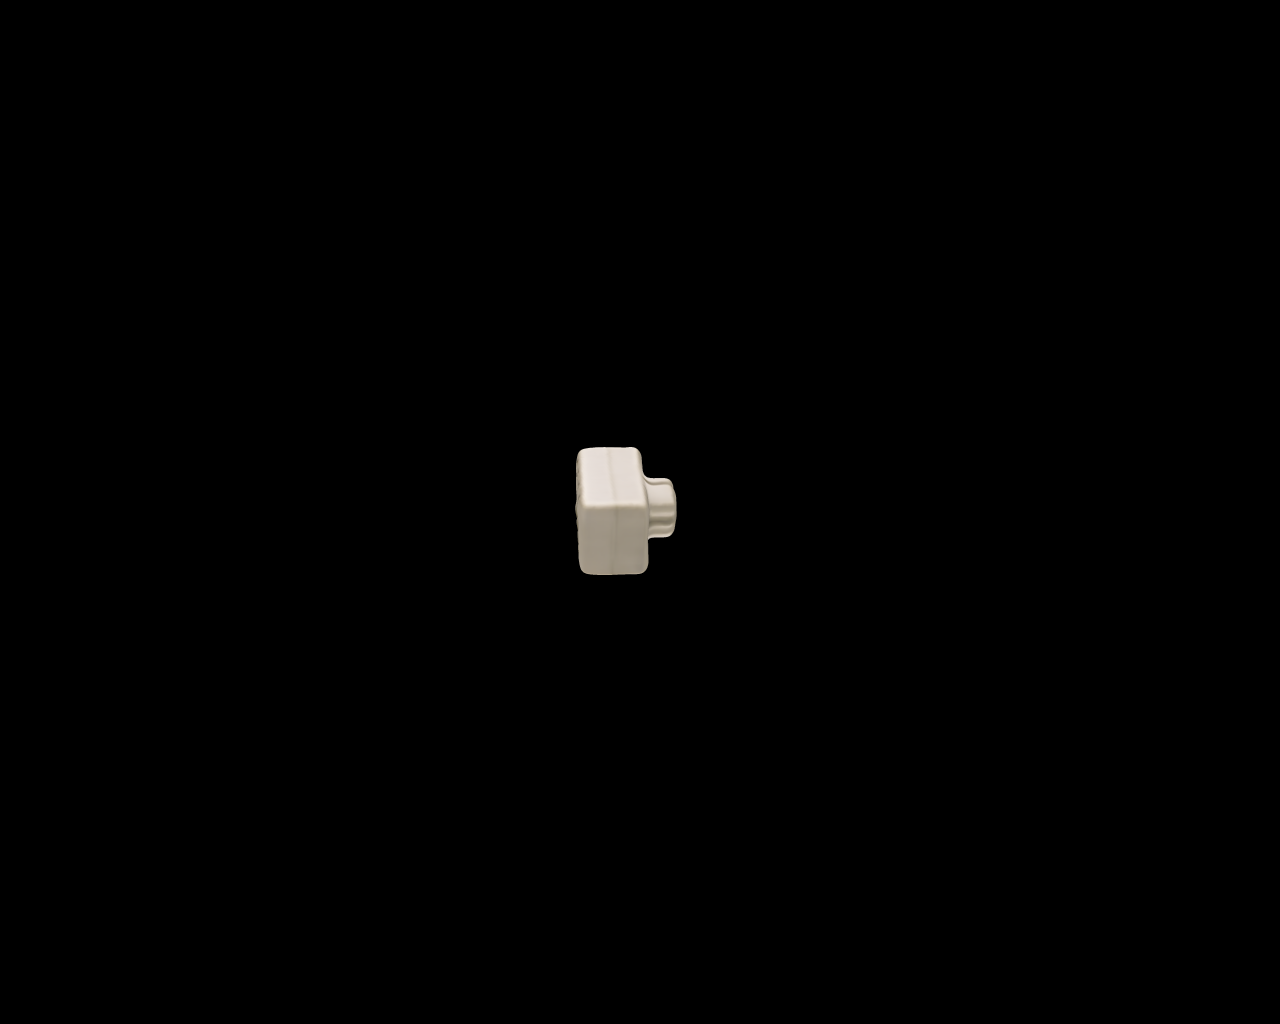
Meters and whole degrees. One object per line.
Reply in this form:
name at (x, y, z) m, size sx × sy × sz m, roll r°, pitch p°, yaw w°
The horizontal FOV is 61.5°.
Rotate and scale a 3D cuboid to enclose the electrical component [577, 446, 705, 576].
electrical component at (0.001, -0.003, 0.650) m, size 0.076 × 0.047 × 0.083 m, roll -2°, pitch 27°, yaw -3°
